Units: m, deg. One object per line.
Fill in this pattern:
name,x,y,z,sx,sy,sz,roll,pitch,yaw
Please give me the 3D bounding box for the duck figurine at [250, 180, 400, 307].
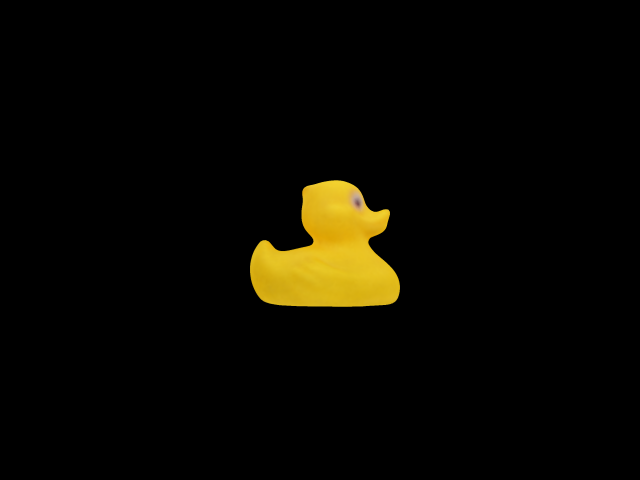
duck figurine,0.004,0.001,0.400,0.104,0.086,0.077,0,0,-4
